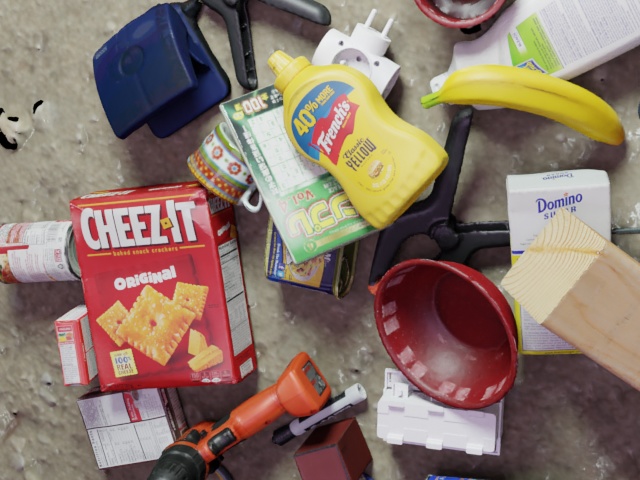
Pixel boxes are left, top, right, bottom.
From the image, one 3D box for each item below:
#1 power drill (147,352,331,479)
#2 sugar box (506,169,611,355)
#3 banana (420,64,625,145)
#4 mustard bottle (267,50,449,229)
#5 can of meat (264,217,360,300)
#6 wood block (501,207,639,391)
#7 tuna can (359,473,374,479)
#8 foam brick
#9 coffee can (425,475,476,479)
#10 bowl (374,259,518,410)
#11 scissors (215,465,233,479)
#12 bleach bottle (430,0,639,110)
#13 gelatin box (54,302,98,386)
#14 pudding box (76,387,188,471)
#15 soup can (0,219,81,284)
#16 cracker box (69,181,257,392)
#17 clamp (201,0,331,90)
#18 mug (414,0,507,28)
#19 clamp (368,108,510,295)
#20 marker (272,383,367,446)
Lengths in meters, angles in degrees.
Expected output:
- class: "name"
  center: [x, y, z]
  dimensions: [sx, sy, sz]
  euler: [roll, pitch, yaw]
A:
- class: "power drill"
  center: [-0.084, 0.195, 1.100]
  dimensions: [0.188, 0.184, 0.057]
  euler: [-33, 92, 11]
- class: "sugar box"
  center: [0.226, 0.023, 1.005]
  dimensions: [0.093, 0.048, 0.176]
  euler: [-3, 113, 10]
- class: "banana"
  center: [0.195, -0.125, 0.961]
  dimensions: [0.197, 0.070, 0.037]
  euler: [12, 76, -8]
- class: "mustard bottle"
  center: [0.023, -0.108, 1.005]
  dimensions: [0.191, 0.058, 0.096]
  euler: [45, 116, 7]
- class: "can of meat"
  center: [-0.007, 0.001, 1.088]
  dimensions: [0.084, 0.057, 0.102]
  euler: [12, 105, 16]
- class: "wood block"
  center: [0.276, 0.071, 0.948]
  dimensions: [0.206, 0.091, 0.090]
  euler: [33, 101, -23]
- class: "tuna can"
  center: [0.032, 0.295, 1.156]
  dimensions: [0.086, 0.033, 0.086]
  euler: [4, 104, 16]
- class: "foam brick"
  center: [0.014, 0.228, 1.124]
  dimensions: [0.051, 0.078, 0.053]
  euler: [-20, 94, 21]
- class: "coffee can"
  center: [0.176, 0.294, 1.076]
  dimensions: [0.140, 0.102, 0.103]
  euler: [1, 103, 17]
- class: "bowl"
  center: [0.132, 0.080, 1.027]
  dimensions: [0.162, 0.055, 0.162]
  euler: [24, 130, 32]
- class: "scissors"
  center: [-0.075, 0.302, 1.201]
  dimensions: [0.202, 0.016, 0.096]
  euler: [7, 105, 15]
- class: "bleach bottle"
  center: [0.213, -0.196, 0.971]
  dimensions: [0.251, 0.068, 0.102]
  euler: [-25, 98, 23]
- class: "gelatin box"
  center: [-0.259, 0.112, 1.173]
  dimensions: [0.030, 0.089, 0.073]
  euler: [-4, 101, 8]
- class: "pudding box"
  center: [-0.210, 0.207, 1.208]
  dimensions: [0.114, 0.039, 0.090]
  euler: [-12, 100, 21]
- class: "soup can"
  center: [-0.302, 0.013, 1.172]
  dimensions: [0.102, 0.068, 0.068]
  euler: [-3, 102, 20]
- class: "cracker box"
  center: [-0.167, 0.050, 1.140]
  dimensions: [0.164, 0.072, 0.214]
  euler: [-5, 101, 18]
- class: "clamp"
  center: [-0.068, -0.248, 1.057]
  dimensions: [0.120, 0.039, 0.171]
  euler: [-27, 98, 20]
- class: "mug"
  center: [0.123, -0.244, 0.976]
  dimensions: [0.117, 0.081, 0.093]
  euler: [12, 106, 14]
- class: "clamp"
  center: [0.121, -0.021, 1.046]
  dimensions: [0.210, 0.036, 0.164]
  euler: [-32, 105, 23]
- class: "marker"
  center: [-0.003, 0.190, 1.151]
  dimensions: [0.121, 0.020, 0.020]
  euler: [-33, 92, 21]
